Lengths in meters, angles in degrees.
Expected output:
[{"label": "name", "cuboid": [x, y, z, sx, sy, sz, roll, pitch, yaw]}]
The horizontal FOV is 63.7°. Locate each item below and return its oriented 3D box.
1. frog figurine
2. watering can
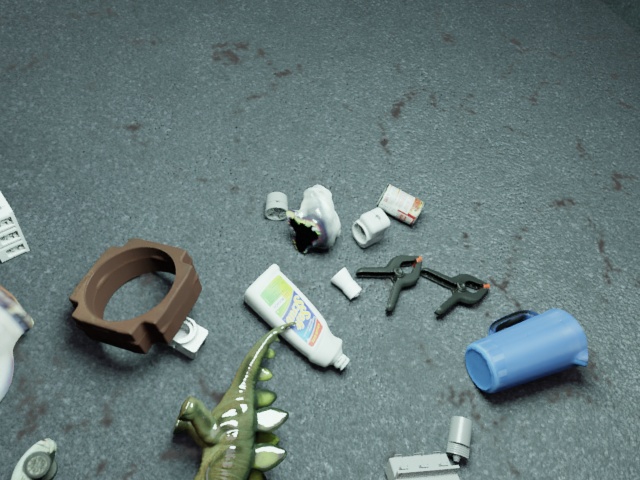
[{"label": "frog figurine", "cuboid": [0.004, -0.060, 1.197, 0.136, 0.122, 0.163, 57, 46, -18]}, {"label": "watering can", "cuboid": [-0.649, 0.137, 0.861, 0.344, 0.103, 0.229, 48, 50, -16]}]
